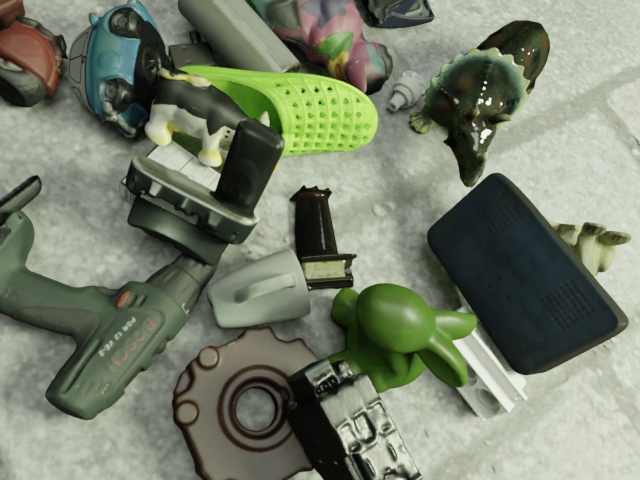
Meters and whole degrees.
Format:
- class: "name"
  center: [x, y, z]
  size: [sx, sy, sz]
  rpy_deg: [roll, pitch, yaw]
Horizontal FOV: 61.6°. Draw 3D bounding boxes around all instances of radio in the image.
- class: "radio"
  center: [0.242, 0.043, 0.657]
  size: [0.073, 0.131, 0.230]
  rpy_deg: [17, 37, -53]

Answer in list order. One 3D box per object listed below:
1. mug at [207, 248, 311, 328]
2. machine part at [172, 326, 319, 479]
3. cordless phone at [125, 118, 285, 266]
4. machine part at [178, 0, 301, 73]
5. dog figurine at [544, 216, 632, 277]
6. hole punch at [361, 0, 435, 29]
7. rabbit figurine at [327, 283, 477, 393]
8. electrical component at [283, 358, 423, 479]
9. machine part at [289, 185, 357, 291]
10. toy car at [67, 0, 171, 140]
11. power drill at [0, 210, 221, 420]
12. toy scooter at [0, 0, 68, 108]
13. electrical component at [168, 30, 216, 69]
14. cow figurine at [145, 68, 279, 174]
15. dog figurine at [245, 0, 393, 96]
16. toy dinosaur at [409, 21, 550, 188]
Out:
- class: "mug"
  center: [-0.070, 0.062, 0.603]
  size: [0.107, 0.109, 0.080]
  rpy_deg: [-18, 88, -11]
- class: "machine part"
  center: [-0.067, 0.181, 0.577]
  size: [0.179, 0.056, 0.179]
  rpy_deg: [6, 67, -15]
- class: "cordless phone"
  center: [-0.119, -0.068, 0.548]
  size: [0.146, 0.184, 0.089]
  rpy_deg: [28, 52, -6]
- class: "machine part"
  center: [-0.109, -0.276, 0.732]
  size: [0.243, 0.079, 0.079]
  rpy_deg: [46, 63, -3]
- class: "dog figurine"
  center: [0.331, 0.070, 0.734]
  size: [0.172, 0.121, 0.190]
  rpy_deg: [8, 94, -38]
- class: "hole punch"
  center: [0.123, -0.403, 0.870]
  size: [0.116, 0.092, 0.142]
  rpy_deg: [-18, 74, 9]
- class: "rabbit figurine"
  center: [0.081, 0.107, 0.571]
  size: [0.159, 0.170, 0.121]
  rpy_deg: [14, 66, 8]
- class: "electrical component"
  center: [0.020, 0.180, 0.512]
  size: [0.058, 0.115, 0.134]
  rpy_deg: [-24, 79, -30]
- class: "machine part"
  center: [-0.001, -0.002, 0.684]
  size: [0.084, 0.039, 0.139]
  rpy_deg: [-8, 72, -10]
- class: "toy car"
  center: [-0.256, -0.209, 0.668]
  size: [0.103, 0.109, 0.161]
  rpy_deg: [4, 77, 11]
- class: "power drill"
  center: [-0.244, 0.053, 0.573]
  size: [0.207, 0.086, 0.232]
  rpy_deg: [32, 61, -9]
- class: "toy scooter"
  center: [-0.382, -0.248, 0.656]
  size: [0.184, 0.075, 0.135]
  rpy_deg: [28, 62, 2]
- class: "electrical component"
  center: [-0.179, -0.248, 0.742]
  size: [0.063, 0.021, 0.094]
  rpy_deg: [-11, 72, -20]
- class: "cow figurine"
  center: [-0.118, -0.140, 0.641]
  size: [0.167, 0.098, 0.068]
  rpy_deg: [22, 43, -8]
- class: "dog figurine"
  center: [0.001, -0.280, 0.763]
  size: [0.191, 0.108, 0.219]
  rpy_deg: [-10, 74, -21]
- class: "toy dinosaur"
  center: [0.263, -0.243, 0.775]
  size: [0.131, 0.192, 0.405]
  rpy_deg: [41, 64, 1]
